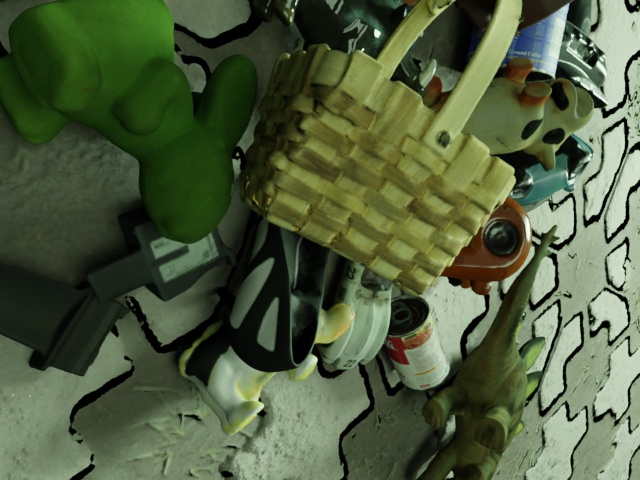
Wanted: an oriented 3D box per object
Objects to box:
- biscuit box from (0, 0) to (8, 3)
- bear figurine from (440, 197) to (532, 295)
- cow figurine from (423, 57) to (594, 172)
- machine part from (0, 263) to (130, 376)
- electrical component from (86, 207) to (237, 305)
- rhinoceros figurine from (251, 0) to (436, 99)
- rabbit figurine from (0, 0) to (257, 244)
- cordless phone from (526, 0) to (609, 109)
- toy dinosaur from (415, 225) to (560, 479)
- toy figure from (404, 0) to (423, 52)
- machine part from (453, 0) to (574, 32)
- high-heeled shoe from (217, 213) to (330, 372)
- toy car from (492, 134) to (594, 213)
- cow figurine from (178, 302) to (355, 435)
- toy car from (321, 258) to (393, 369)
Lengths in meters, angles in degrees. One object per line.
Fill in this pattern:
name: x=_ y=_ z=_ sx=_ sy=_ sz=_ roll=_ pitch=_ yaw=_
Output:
biscuit box: x=-0.224 y=-0.170 z=0.322 sx=0.203 sy=0.059 sz=0.062 roll=-33 pitch=120 yaw=-26
bear figurine: x=0.161 y=-0.004 z=0.624 sx=0.132 sy=0.196 sz=0.120 roll=14 pitch=89 yaw=-1
cow figurine: x=0.201 y=-0.126 z=0.583 sx=0.195 sy=0.085 sz=0.127 roll=-12 pitch=146 yaw=-3
machine part: x=-0.220 y=0.052 z=0.403 sx=0.138 sy=0.039 sz=0.084 roll=41 pitch=82 yaw=-39
electrical component: x=-0.135 y=0.011 z=0.448 sx=0.119 sy=0.048 sz=0.074 roll=-31 pitch=119 yaw=-27
rhinoceros figurine: x=0.028 y=-0.187 z=0.488 sx=0.190 sy=0.073 sz=0.112 roll=38 pitch=90 yaw=-34
rabbit figurine: x=-0.122 y=-0.082 z=0.392 sx=0.170 sy=0.121 sz=0.159 roll=59 pitch=44 yaw=-16
cordless phone: x=0.325 y=-0.270 z=0.713 sx=0.146 sy=0.089 sz=0.184 roll=12 pitch=84 yaw=-38
toy dinosaur: x=0.227 y=0.208 z=0.725 sx=0.198 sy=0.105 sz=0.470 roll=-27 pitch=135 yaw=-46
toy figure: x=0.068 y=-0.257 z=0.516 sx=0.058 sy=0.064 sz=0.154 roll=-32 pitch=126 yaw=-4
machine part: x=0.200 y=-0.308 z=0.496 sx=0.201 sy=0.201 sz=0.087 roll=-31 pitch=140 yaw=27
high-heeled shoe: x=-0.001 y=-0.001 z=0.484 sx=0.249 sy=0.145 sz=0.086 roll=-52 pitch=128 yaw=-12
toy car: x=0.261 y=-0.081 z=0.693 sx=0.162 sy=0.109 sz=0.102 roll=-27 pitch=140 yaw=-19
cow figurine: x=-0.048 y=0.099 z=0.523 sx=0.167 sy=0.068 sz=0.098 roll=-37 pitch=78 yaw=-26
toy car: x=0.052 y=0.048 z=0.595 sx=0.073 sy=0.056 sz=0.201 roll=12 pitch=94 yaw=-39
